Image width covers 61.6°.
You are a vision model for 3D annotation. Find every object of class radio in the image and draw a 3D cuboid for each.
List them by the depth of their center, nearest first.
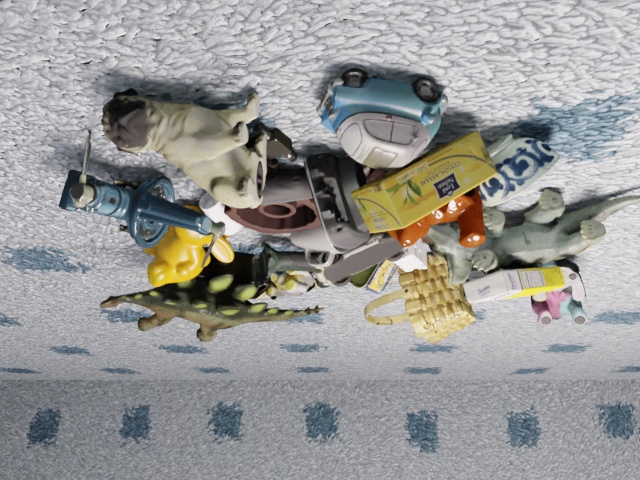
[{"bbox_3d":[-0.235,0.077,1.221,0.229,0.073,0.131,10,154,-19],"label":"radio"}]

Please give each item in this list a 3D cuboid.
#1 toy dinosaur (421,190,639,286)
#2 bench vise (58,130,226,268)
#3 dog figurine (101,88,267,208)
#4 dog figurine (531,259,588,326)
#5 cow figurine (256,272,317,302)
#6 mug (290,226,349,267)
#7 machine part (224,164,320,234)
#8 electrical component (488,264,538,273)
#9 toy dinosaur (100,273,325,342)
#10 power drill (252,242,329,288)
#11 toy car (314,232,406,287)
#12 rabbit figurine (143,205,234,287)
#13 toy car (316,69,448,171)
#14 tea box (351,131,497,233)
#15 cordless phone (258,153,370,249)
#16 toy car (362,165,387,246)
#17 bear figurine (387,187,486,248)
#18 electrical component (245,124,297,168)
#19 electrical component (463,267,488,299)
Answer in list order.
[{"bbox_3d":[0.376,-0.002,0.982,0.405,0.131,0.192,-8,168,8],"label":"toy dinosaur"},{"bbox_3d":[-0.269,-0.049,0.845,0.241,0.129,0.223,16,167,10],"label":"bench vise"},{"bbox_3d":[-0.174,-0.112,0.707,0.191,0.121,0.172,2,121,8],"label":"dog figurine"},{"bbox_3d":[0.543,0.112,1.262,0.109,0.191,0.219,-9,-171,14],"label":"dog figurine"},{"bbox_3d":[-0.091,0.110,1.309,0.167,0.068,0.098,-17,157,37],"label":"cow figurine"},{"bbox_3d":[-0.002,-0.003,1.000,0.107,0.109,0.080,-2,168,40],"label":"mug"},{"bbox_3d":[-0.073,-0.065,0.911,0.179,0.056,0.179,1,158,0],"label":"machine part"},{"bbox_3d":[0.397,0.065,1.199,0.115,0.058,0.134,10,155,-16],"label":"electrical component"},{"bbox_3d":[-0.227,0.147,1.170,0.471,0.105,0.198,7,153,-28],"label":"toy dinosaur"},{"bbox_3d":[-0.037,0.060,1.147,0.207,0.086,0.232,4,154,-20],"label":"power drill"},{"bbox_3d":[0.082,0.025,1.034,0.202,0.056,0.073,-25,134,0],"label":"toy car"},{"bbox_3d":[-0.243,0.005,1.015,0.162,0.122,0.173,8,137,-24],"label":"rabbit figurine"},{"bbox_3d":[0.079,-0.141,0.671,0.162,0.103,0.109,7,155,-19],"label":"toy car"},{"bbox_3d":[0.140,-0.077,0.730,0.170,0.068,0.098,-30,-173,-18],"label":"tea box"},{"bbox_3d":[-0.021,-0.052,0.786,0.184,0.146,0.088,-10,161,-17],"label":"cordless phone"},{"bbox_3d":[0.087,-0.062,0.878,0.053,0.089,0.202,-30,165,-23],"label":"toy car"},{"bbox_3d":[0.171,-0.033,0.896,0.120,0.132,0.196,31,141,-20],"label":"bear figurine"},{"bbox_3d":[-0.077,-0.136,0.785,0.063,0.021,0.094,-12,154,29],"label":"electrical component"},{"bbox_3d":[0.319,0.062,1.116,0.048,0.119,0.074,-11,152,26],"label":"electrical component"}]
